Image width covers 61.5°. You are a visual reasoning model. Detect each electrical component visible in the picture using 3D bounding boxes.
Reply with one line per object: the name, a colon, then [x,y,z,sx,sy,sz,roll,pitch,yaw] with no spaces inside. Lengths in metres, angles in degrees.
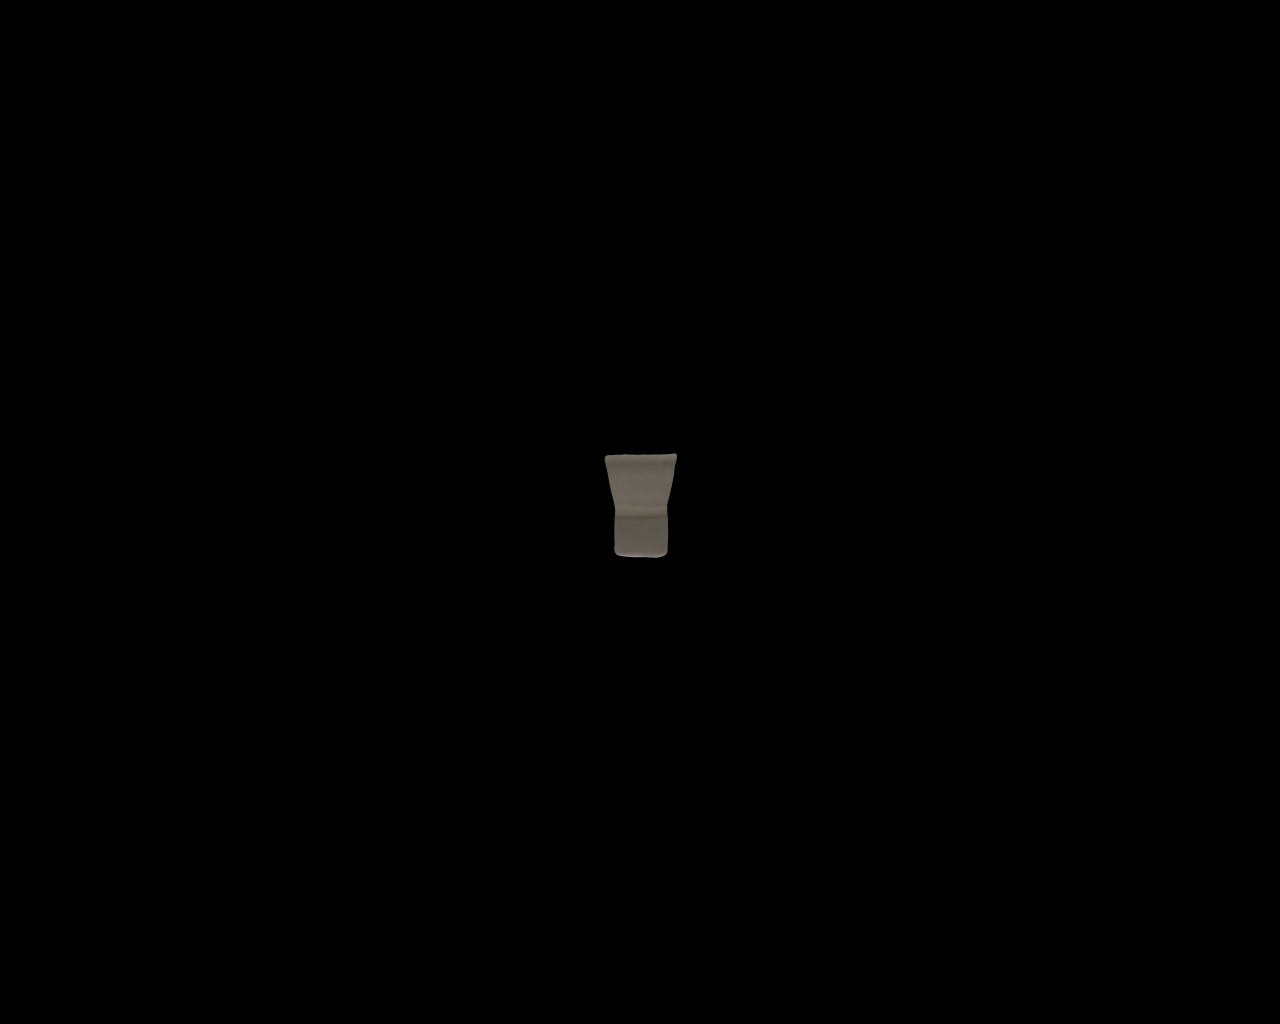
electrical component: [0.001,-0.003,0.650,0.044,0.065,0.044,0,2,0]
